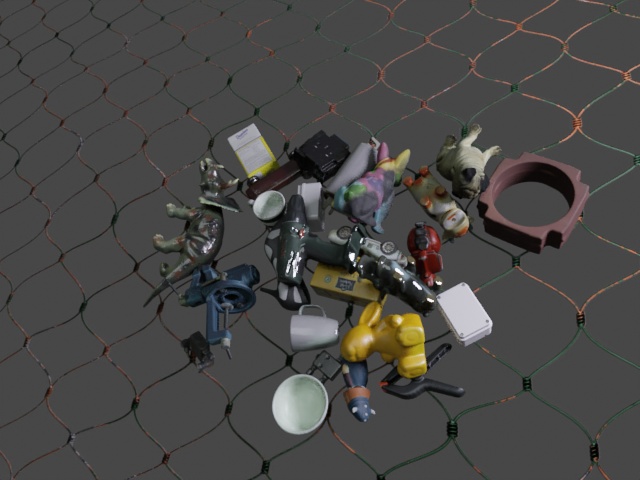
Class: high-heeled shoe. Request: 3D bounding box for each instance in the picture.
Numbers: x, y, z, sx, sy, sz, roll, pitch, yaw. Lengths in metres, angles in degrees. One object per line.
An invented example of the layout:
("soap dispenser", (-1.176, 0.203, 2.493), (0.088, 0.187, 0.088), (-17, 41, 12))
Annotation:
("high-heeled shoe", (-0.061, 0.046, 1.302), (0.145, 0.086, 0.248), (8, 74, 28))

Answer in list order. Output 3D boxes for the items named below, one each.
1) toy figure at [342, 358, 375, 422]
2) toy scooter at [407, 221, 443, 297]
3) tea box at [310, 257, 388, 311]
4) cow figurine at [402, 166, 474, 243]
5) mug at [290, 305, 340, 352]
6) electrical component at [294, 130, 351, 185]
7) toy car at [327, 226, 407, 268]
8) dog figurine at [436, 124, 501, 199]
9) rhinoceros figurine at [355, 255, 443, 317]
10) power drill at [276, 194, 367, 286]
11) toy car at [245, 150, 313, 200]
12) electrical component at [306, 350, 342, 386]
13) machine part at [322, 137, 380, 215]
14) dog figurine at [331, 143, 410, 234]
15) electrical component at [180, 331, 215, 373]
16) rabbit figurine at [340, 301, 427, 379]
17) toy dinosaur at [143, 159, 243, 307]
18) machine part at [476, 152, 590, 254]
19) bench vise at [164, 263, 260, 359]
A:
("toy figure", (0.078, 0.305, 1.126), (0.064, 0.057, 0.154), (3, 56, -8))
("toy scooter", (0.230, 0.028, 1.190), (0.075, 0.135, 0.184), (-9, 58, 15))
("tea box", (0.074, 0.092, 1.243), (0.170, 0.068, 0.098), (11, 65, 22))
("cow figurine", (0.280, -0.074, 1.250), (0.085, 0.127, 0.195), (-39, 40, 9))
("mug", (-0.009, 0.199, 1.210), (0.107, 0.080, 0.109), (0, 54, 6))
("electrical component", (0.013, -0.226, 1.427), (0.115, 0.058, 0.134), (41, 61, 17))
("toy car", (0.111, 0.024, 1.267), (0.202, 0.073, 0.056), (20, 66, 27))
("dog figurine", (0.317, -0.153, 1.245), (0.121, 0.172, 0.190), (36, 54, -5))
("rhinoceros figurine", (0.165, 0.088, 1.134), (0.190, 0.112, 0.073), (30, 56, 4))
("power drill", (-0.003, -0.004, 1.234), (0.208, 0.085, 0.232), (6, 67, 19))
("toy car", (-0.107, -0.166, 1.458), (0.202, 0.053, 0.089), (-35, 67, -8))
("electrical component", (0.016, 0.275, 1.186), (0.063, 0.021, 0.094), (37, 78, 31))
("machine part", (0.084, -0.164, 1.381), (0.079, 0.079, 0.243), (26, 71, 28))
("dog figurine", (0.132, -0.139, 1.299), (0.109, 0.191, 0.219), (22, 85, 33))
("electrical component", (-0.287, 0.264, 1.267), (0.045, 0.078, 0.102), (-28, 59, -28))
("rabbit figurine", (0.125, 0.199, 1.113), (0.173, 0.121, 0.162), (-12, 33, 3))
("toy dinosaur", (-0.318, -0.005, 1.404), (0.192, 0.131, 0.405), (3, 69, 20))
("machine part", (0.474, -0.083, 1.204), (0.201, 0.087, 0.201), (26, 74, 29))
("bench vise", (-0.246, 0.156, 1.279), (0.224, 0.128, 0.241), (-13, 49, 5))
